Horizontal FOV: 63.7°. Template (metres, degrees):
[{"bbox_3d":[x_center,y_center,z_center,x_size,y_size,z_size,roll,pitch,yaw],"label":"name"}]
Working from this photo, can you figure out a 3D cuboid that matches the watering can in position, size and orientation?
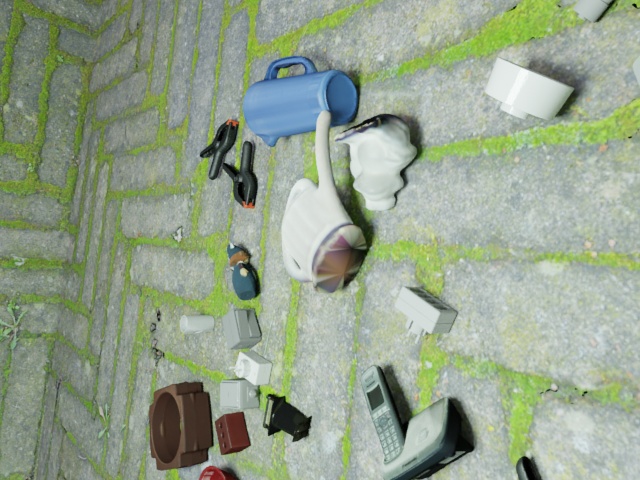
[{"bbox_3d":[0.003,-0.049,0.976,0.228,0.104,0.340,49,132,43],"label":"watering can"}]

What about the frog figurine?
[{"bbox_3d":[0.111,-0.137,0.911,0.136,0.125,0.158,-16,107,39],"label":"frog figurine"}]
